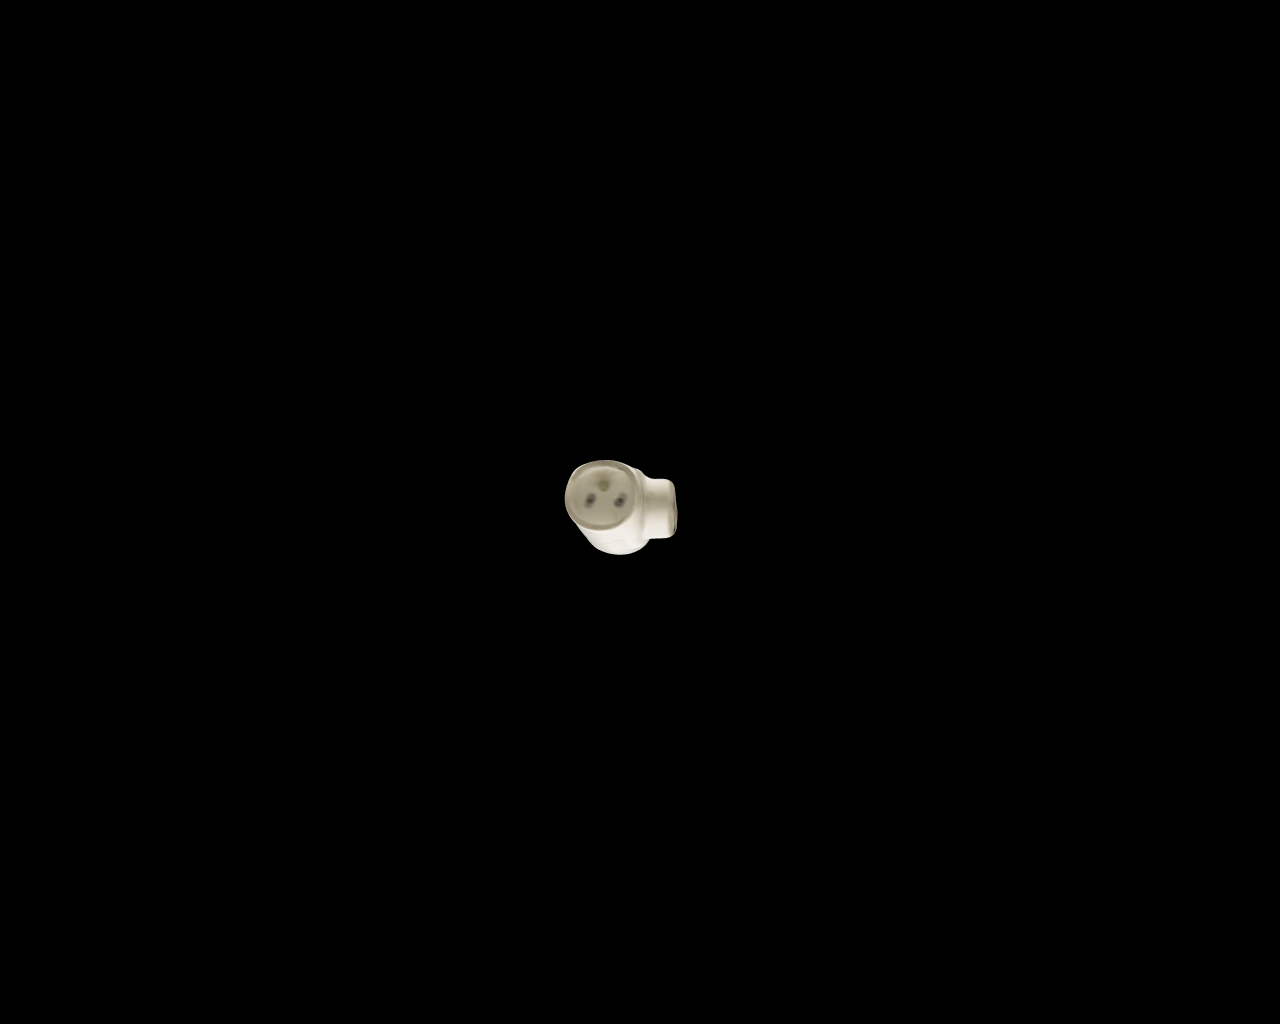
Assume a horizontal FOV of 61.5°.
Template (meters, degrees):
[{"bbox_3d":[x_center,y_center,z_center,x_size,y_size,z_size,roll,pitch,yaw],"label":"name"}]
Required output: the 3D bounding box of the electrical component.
[{"bbox_3d":[0.001,-0.003,0.650,0.079,0.043,0.077,-2,-14,7],"label":"electrical component"}]
